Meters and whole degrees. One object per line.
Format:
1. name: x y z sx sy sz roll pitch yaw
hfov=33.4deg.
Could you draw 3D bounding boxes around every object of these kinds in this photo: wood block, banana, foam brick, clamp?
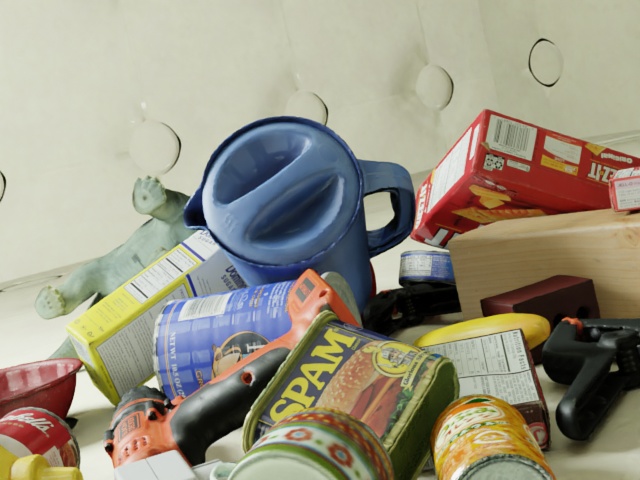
1. wood block: 0.223 0.025 0.914 0.207 0.091 0.090 -7 8 46
2. banana: 0.106 0.077 0.785 0.069 0.037 0.198 -24 -5 -10
3. foam brick: 0.176 0.063 0.843 0.078 0.053 0.051 -16 7 -21
4. clamp: 0.096 0.064 1.057 0.120 0.039 0.171 -11 6 -1
5. clamp: 0.196 0.082 0.703 0.164 0.036 0.210 -14 6 -13

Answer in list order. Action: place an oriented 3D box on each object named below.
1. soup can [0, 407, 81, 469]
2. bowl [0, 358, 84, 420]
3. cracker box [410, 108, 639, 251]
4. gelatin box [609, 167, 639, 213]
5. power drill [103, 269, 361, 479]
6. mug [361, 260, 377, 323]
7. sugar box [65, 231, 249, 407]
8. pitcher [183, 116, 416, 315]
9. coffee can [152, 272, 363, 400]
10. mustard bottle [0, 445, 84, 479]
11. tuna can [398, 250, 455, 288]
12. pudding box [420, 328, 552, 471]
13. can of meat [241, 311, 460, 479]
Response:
1. soup can: -0.208 0.157 0.692 0.068 0.068 0.102 -11 7 14
2. bowl: -0.281 0.153 0.934 0.162 0.055 0.162 -12 6 1
3. cracker box: 0.197 -0.036 1.054 0.164 0.072 0.214 17 -20 -6
4. gelatin box: 0.284 -0.046 0.874 0.089 0.030 0.073 -9 7 20
5. power drill: -0.061 0.098 0.722 0.187 0.057 0.184 -37 14 -4
6. mug: 0.004 0.043 1.120 0.082 0.117 0.093 -4 41 27
7. sugar box: -0.145 0.067 1.001 0.176 0.093 0.048 -39 52 -25
8. pitcher: -0.006 0.001 0.947 0.149 0.145 0.243 31 -14 19
9. coffee can: -0.046 0.087 0.841 0.140 0.103 0.102 -11 6 19
10. mustard bottle: -0.227 0.156 0.603 0.191 0.096 0.058 -12 6 3
11. tuna can: 0.127 0.036 1.139 0.086 0.034 0.086 7 -11 1
12. pudding box: 0.081 0.100 0.664 0.113 0.039 0.090 -10 23 7
13. can of meat: 0.020 0.098 0.598 0.084 0.057 0.102 17 53 29
